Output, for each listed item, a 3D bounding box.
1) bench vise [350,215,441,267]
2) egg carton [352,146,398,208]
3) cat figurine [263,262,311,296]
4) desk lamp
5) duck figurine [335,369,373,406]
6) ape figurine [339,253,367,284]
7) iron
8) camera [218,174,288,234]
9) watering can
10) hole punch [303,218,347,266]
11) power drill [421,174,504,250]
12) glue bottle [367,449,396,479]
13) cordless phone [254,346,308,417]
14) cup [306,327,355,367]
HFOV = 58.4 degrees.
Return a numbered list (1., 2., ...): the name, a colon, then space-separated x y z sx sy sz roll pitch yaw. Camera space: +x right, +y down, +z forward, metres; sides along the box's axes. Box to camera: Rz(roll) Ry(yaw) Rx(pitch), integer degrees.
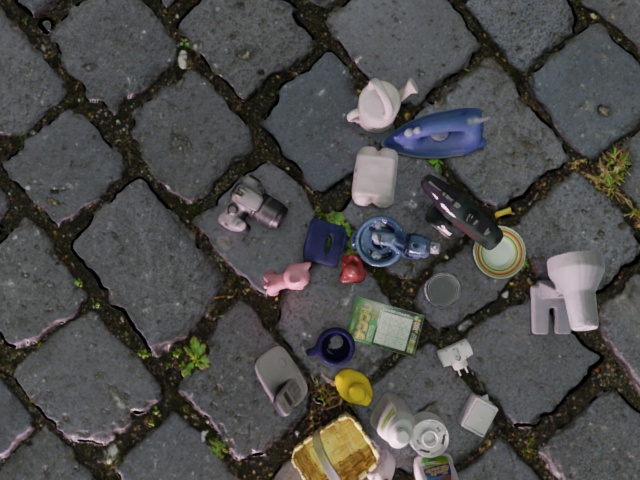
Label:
1. bench vise: 0.178 -0.006 1.337 0.207 0.219 0.121 -11 87 0
2. egg carton: 0.136 -0.156 1.419 0.107 0.069 0.150 6 87 0
3. cat figurine: -0.077 0.094 1.383 0.128 0.117 0.067 -16 87 -1
4. desk lamp: 0.579 0.128 1.333 0.118 0.213 0.203 -1 87 0
5. duck figurine: 0.083 0.362 1.386 0.104 0.086 0.077 41 88 2
6. ape figurine: 0.078 0.075 1.397 0.076 0.092 0.078 43 88 2
7. iron: 0.281 -0.263 1.388 0.258 0.141 0.119 -10 87 0
8. camera: -0.158 -0.071 1.399 0.137 0.101 0.143 30 88 2
9. watering can: 0.147 -0.333 1.365 0.101 0.194 0.173 43 88 2
10. hole punch: 0.013 0.005 1.400 0.101 0.091 0.109 12 87 1
11. power drill: 0.315 -0.061 1.345 0.229 0.208 0.075 37 88 2
12. glue bottle: 0.146 0.546 1.333 0.078 0.173 0.037 -44 88 -2
13. cordless phone: -0.097 0.333 1.337 0.094 0.185 0.147 -35 87 -1
14. cup: 0.025 0.257 1.386 0.117 0.095 0.092 -13 87 0
